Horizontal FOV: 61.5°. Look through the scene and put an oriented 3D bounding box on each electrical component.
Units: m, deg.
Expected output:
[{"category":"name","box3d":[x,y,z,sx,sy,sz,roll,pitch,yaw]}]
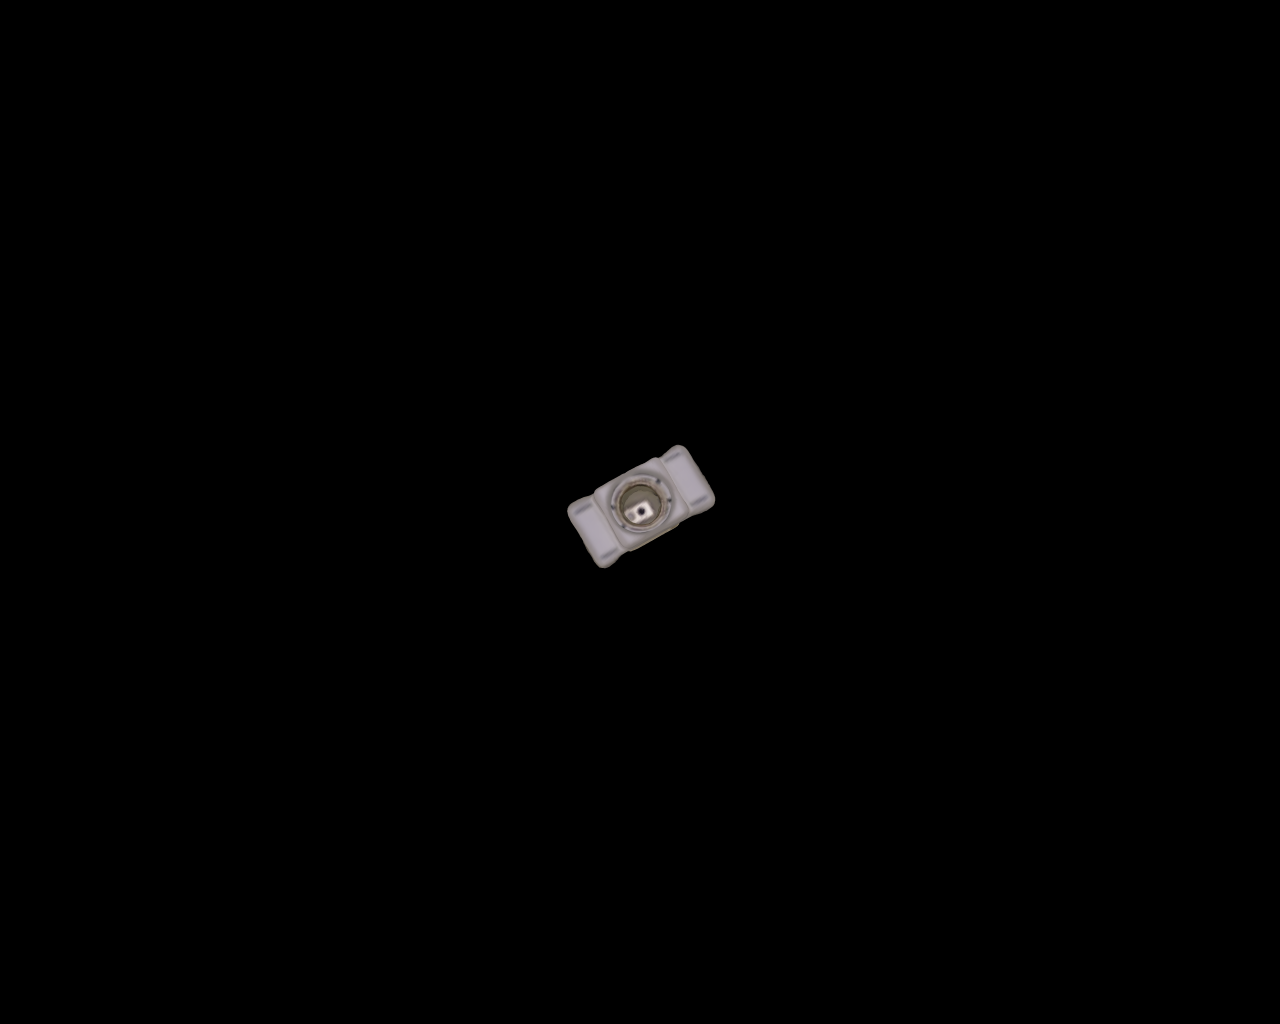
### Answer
[{"category":"electrical component","box3d":[0.001,-0.003,0.650,0.081,0.042,0.063,-28,-7,-4]}]
